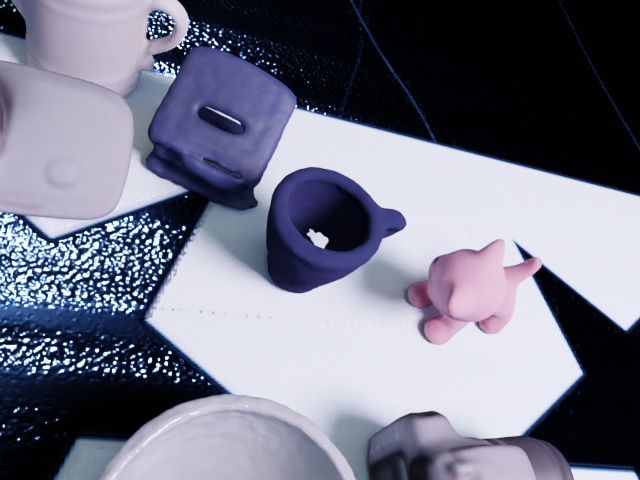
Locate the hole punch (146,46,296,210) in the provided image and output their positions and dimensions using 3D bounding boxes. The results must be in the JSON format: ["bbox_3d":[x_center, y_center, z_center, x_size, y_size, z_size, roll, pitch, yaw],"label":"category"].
[{"bbox_3d":[-0.084,-0.096,0.498,0.109,0.091,0.101,24,53,-8],"label":"hole punch"}]

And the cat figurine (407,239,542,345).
[{"bbox_3d":[0.136,0.039,0.493,0.128,0.117,0.067,-9,63,-28],"label":"cat figurine"}]

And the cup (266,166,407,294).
[{"bbox_3d":[0.004,0.002,0.473,0.118,0.095,0.091,-1,60,-25],"label":"cup"}]

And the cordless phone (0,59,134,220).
[{"bbox_3d":[-0.201,-0.099,0.388,0.148,0.185,0.094,6,57,-20],"label":"cordless phone"}]

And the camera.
[{"bbox_3d":[0.119,0.191,0.398,0.137,0.100,0.143,3,58,-23],"label":"camera"}]

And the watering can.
[{"bbox_3d":[-0.194,-0.214,0.460,0.173,0.194,0.101,0,59,-24],"label":"watering can"}]

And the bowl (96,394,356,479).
[{"bbox_3d":[-0.057,0.183,0.340,0.168,0.074,0.167,12,55,-17],"label":"bowl"}]
